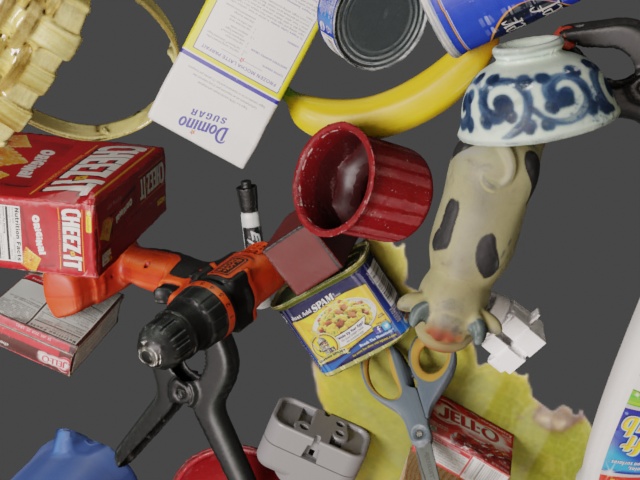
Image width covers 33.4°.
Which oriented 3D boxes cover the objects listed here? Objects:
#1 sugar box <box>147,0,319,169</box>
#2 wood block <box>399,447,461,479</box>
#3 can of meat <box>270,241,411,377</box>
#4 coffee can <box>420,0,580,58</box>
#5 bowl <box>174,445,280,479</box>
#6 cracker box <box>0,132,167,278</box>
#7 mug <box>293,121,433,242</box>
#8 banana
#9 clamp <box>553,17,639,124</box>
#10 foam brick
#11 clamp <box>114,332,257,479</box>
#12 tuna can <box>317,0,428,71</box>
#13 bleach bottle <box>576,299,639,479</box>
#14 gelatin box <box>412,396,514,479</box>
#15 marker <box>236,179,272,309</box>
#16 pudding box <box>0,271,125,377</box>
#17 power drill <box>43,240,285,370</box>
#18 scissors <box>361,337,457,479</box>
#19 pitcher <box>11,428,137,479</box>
[{"bbox_3d":[-0.060,-0.158,0.875,0.093,0.048,0.176,29,105,-6],"label":"sugar box"},{"bbox_3d":[0.095,0.313,1.009,0.091,0.090,0.206,17,113,6],"label":"wood block"},{"bbox_3d":[0.022,0.063,0.951,0.102,0.057,0.084,-29,104,21],"label":"can of meat"},{"bbox_3d":[0.145,-0.211,0.796,0.140,0.102,0.103,-22,104,19],"label":"coffee can"},{"bbox_3d":[-0.081,0.286,1.058,0.162,0.055,0.162,4,111,11],"label":"bowl"},{"bbox_3d":[-0.260,-0.040,0.918,0.214,0.164,0.072,6,113,11],"label":"cracker box"},{"bbox_3d":[0.030,-0.044,0.879,0.117,0.081,0.093,8,88,48],"label":"mug"},{"bbox_3d":[0.056,-0.120,0.886,0.198,0.037,0.069,-11,107,16],"label":"banana"},{"bbox_3d":[0.266,-0.129,0.833,0.171,0.039,0.120,35,115,-1],"label":"clamp"},{"bbox_3d":[-0.006,0.001,0.922,0.051,0.078,0.053,-34,101,26],"label":"foam brick"},{"bbox_3d":[-0.131,0.145,1.016,0.165,0.036,0.210,3,100,27],"label":"clamp"},{"bbox_3d":[0.041,-0.180,0.845,0.086,0.034,0.086,-14,124,-23],"label":"tuna can"},{"bbox_3d":[0.291,0.169,0.928,0.102,0.068,0.251,15,115,8],"label":"bleach bottle"},{"bbox_3d":[0.129,0.182,0.962,0.089,0.073,0.030,30,113,1],"label":"gelatin box"},{"bbox_3d":[-0.060,0.004,0.967,0.020,0.020,0.121,-2,110,13],"label":"marker"},{"bbox_3d":[-0.243,0.070,0.982,0.090,0.113,0.039,24,117,4],"label":"pudding box"},{"bbox_3d":[-0.144,0.046,0.913,0.188,0.184,0.057,9,116,29],"label":"power drill"},{"bbox_3d":[0.100,0.153,0.916,0.096,0.202,0.016,-32,139,0],"label":"scissors"},{"bbox_3d":[-0.275,0.307,1.006,0.149,0.242,0.145,44,116,1],"label":"pitcher"}]
